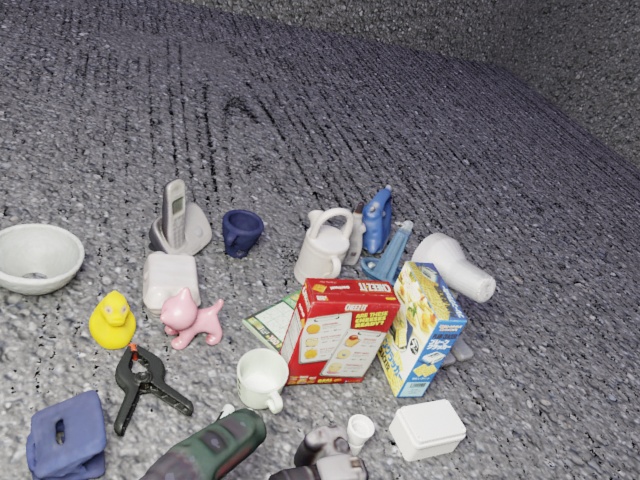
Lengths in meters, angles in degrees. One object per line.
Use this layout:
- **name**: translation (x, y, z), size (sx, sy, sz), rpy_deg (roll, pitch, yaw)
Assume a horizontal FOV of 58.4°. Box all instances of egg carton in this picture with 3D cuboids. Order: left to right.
- **egg carton**: translation (-0.289, 0.083, 1.110), size (0.107, 0.069, 0.150), rpy_deg (4, 37, -22)

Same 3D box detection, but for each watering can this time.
- **watering can**: translation (0.010, 0.005, 1.257), size (0.101, 0.194, 0.172), rpy_deg (-16, 48, -41)

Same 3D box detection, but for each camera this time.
- **camera**: translation (-0.008, 0.351, 0.852), size (0.137, 0.101, 0.143), rpy_deg (2, 38, -24)

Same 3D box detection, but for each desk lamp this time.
- **desk lamp**: translation (0.272, 0.119, 1.212), size (0.118, 0.213, 0.202), rpy_deg (-8, 43, -34)

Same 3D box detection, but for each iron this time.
- **iron**: translation (0.145, -0.074, 1.480), size (0.118, 0.141, 0.259), rpy_deg (25, 35, 8)

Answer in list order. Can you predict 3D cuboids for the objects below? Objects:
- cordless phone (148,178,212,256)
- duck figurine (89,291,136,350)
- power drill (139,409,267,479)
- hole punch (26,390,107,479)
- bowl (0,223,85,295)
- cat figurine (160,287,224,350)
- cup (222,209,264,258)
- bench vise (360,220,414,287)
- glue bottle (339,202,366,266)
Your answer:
- **cordless phone**: translation (-0.284, -0.055, 1.200), size (0.094, 0.185, 0.148), rpy_deg (27, 35, 11)
- **duck figurine**: translation (-0.360, 0.126, 1.001), size (0.078, 0.086, 0.104), rpy_deg (0, 39, -27)
- **power drill**: translation (-0.164, 0.320, 0.722), size (0.075, 0.208, 0.230), rpy_deg (33, 37, 20)
- **hole punch**: translation (-0.351, 0.277, 0.793), size (0.101, 0.091, 0.108), rpy_deg (-3, 40, -29)
- **bowl**: translation (-0.518, 0.047, 1.041), size (0.167, 0.075, 0.167), rpy_deg (13, 35, -9)
- **cat figurine**: translation (-0.231, 0.134, 1.025), size (0.128, 0.118, 0.067), rpy_deg (-6, 42, -33)
- **cup**: translation (-0.180, 0.000, 1.257), size (0.091, 0.095, 0.118), rpy_deg (23, 34, 5)
- **bench vise**: translation (0.145, 0.077, 1.201), size (0.121, 0.220, 0.207), rpy_deg (17, 34, -4)
- **glue bottle**: translation (0.073, -0.017, 1.336), size (0.078, 0.173, 0.037), rpy_deg (8, 36, -17)
